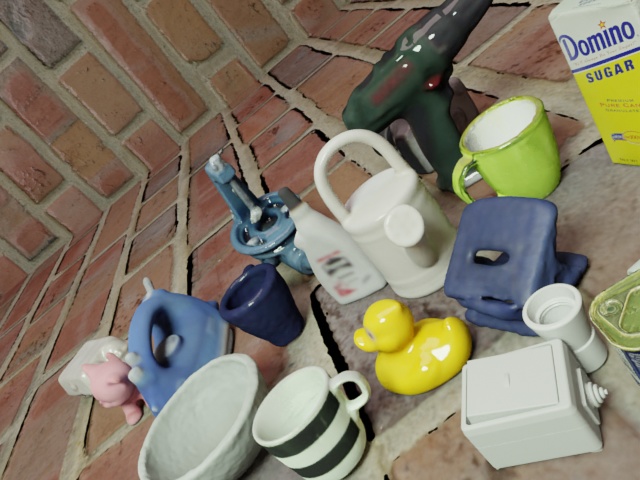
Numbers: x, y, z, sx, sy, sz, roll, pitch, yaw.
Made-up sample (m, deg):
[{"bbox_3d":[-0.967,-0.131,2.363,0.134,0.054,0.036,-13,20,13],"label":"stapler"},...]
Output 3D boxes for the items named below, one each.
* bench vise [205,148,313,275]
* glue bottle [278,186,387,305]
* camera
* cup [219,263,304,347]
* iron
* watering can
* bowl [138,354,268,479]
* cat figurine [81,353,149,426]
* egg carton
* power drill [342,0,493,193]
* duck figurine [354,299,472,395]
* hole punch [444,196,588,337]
[{"bbox_3d":[-0.112,-0.036,0.862,0.206,0.220,0.122,-8,40,50],"label":"bench vise"},{"bbox_3d":[0.006,0.002,0.682,0.078,0.173,0.037,-29,27,24],"label":"glue bottle"},{"bbox_3d":[0.143,-0.180,0.879,0.143,0.101,0.136,-50,26,-19],"label":"camera"},{"bbox_3d":[-0.069,0.086,0.746,0.091,0.095,0.117,-37,25,8],"label":"cup"},{"bbox_3d":[-0.207,0.155,0.775,0.118,0.142,0.258,-36,25,12],"label":"iron"},{"bbox_3d":[0.074,-0.034,0.618,0.101,0.194,0.172,-48,25,-15],"label":"watering can"},{"bbox_3d":[-0.110,0.211,0.622,0.167,0.075,0.167,-32,25,18],"label":"bowl"},{"bbox_3d":[-0.297,0.207,0.848,0.067,0.118,0.127,-42,24,-3],"label":"cat figurine"},{"bbox_3d":[-0.392,0.228,1.011,0.150,0.069,0.107,-18,33,42],"label":"egg carton"},{"bbox_3d":[0.154,-0.172,0.718,0.229,0.209,0.075,-32,26,20],"label":"power drill"},{"bbox_3d":[0.081,0.089,0.533,0.104,0.086,0.077,-26,28,29],"label":"duck figurine"},{"bbox_3d":[0.167,0.022,0.514,0.101,0.091,0.108,-51,26,-21],"label":"hole punch"}]
